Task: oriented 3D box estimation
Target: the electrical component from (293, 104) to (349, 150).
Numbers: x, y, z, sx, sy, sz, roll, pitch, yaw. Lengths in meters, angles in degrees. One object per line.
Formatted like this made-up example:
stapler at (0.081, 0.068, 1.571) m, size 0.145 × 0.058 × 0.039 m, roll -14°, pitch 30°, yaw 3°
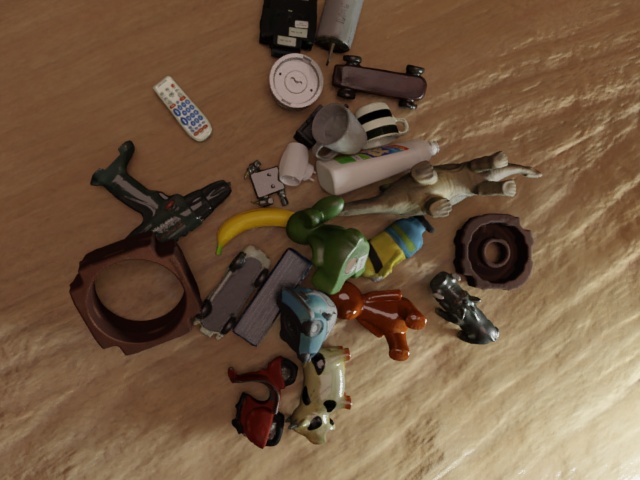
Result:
electrical component at (0.003, -0.241, 1.091) m, size 0.048 × 0.075 × 0.119 m, roll 41°, pitch 88°, yaw -7°

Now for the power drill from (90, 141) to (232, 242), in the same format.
power drill at (-0.318, -0.093, 1.044) m, size 0.232 × 0.086 × 0.207 m, roll -45°, pitch 104°, yaw -4°

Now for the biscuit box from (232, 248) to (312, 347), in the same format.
biscuit box at (-0.095, 0.112, 1.081) m, size 0.063 × 0.059 × 0.202 m, roll 35°, pitch 85°, yaw -6°

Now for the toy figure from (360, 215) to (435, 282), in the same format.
toy figure at (0.147, 0.012, 1.111) m, size 0.180 × 0.082 × 0.089 m, roll -42°, pitch 77°, yaw 0°

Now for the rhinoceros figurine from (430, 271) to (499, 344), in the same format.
rhinoceros figurine at (0.293, 0.145, 1.117) m, size 0.073 × 0.112 × 0.190 m, roll -42°, pitch 104°, yaw -5°

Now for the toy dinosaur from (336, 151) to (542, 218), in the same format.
toy dinosaur at (0.205, -0.095, 1.058) m, size 0.472 × 0.198 × 0.105 m, roll -9°, pitch 92°, yaw -6°

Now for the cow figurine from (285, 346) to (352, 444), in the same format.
cow figurine at (-0.004, 0.312, 1.082) m, size 0.127 × 0.085 × 0.194 m, roll 1°, pitch 88°, yaw -9°

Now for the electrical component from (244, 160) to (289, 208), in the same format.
electrical component at (-0.111, -0.112, 1.087) m, size 0.078 × 0.045 × 0.102 m, roll -13°, pitch 92°, yaw -7°

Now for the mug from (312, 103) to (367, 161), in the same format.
mug at (0.040, -0.196, 1.039) m, size 0.081 × 0.107 × 0.109 m, roll 43°, pitch 106°, yaw 32°

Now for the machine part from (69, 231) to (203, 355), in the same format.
machine part at (-0.337, 0.097, 1.000) m, size 0.201 × 0.087 × 0.201 m, roll -21°, pitch 114°, yaw -5°

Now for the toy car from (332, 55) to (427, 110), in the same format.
toy car at (0.124, -0.329, 1.122) m, size 0.202 × 0.053 × 0.089 m, roll 5°, pitch 108°, yaw -9°

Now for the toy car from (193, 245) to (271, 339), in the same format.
toy car at (-0.174, 0.104, 1.072) m, size 0.073 × 0.056 × 0.201 m, roll 35°, pitch 86°, yaw -13°

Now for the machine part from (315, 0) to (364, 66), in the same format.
machine part at (0.047, -0.476, 1.097) m, size 0.079 × 0.079 × 0.243 m, roll 16°, pitch 87°, yaw -9°

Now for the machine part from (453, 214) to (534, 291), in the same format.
machine part at (0.372, 0.026, 1.157) m, size 0.179 × 0.056 × 0.179 m, roll 0°, pitch 89°, yaw -8°

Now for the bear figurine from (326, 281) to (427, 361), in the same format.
bear figurine at (0.095, 0.144, 1.078) m, size 0.196 × 0.132 × 0.120 m, roll 18°, pitch 112°, yaw -15°

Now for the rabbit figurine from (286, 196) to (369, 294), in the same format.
rabbit figurine at (-0.002, -0.003, 1.021) m, size 0.170 × 0.158 × 0.121 m, roll 34°, pitch 51°, yaw 26°

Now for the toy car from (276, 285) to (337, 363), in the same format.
toy car at (-0.017, 0.153, 1.034) m, size 0.103 × 0.109 × 0.161 m, roll -24°, pitch 134°, yaw -28°

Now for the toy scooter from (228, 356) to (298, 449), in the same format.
toy scooter at (-0.128, 0.315, 1.068) m, size 0.135 × 0.075 × 0.183 m, roll 15°, pitch 84°, yaw -9°

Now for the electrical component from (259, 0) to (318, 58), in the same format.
electrical component at (-0.065, -0.438, 1.091) m, size 0.115 × 0.058 × 0.134 m, roll 7°, pitch 89°, yaw -7°
